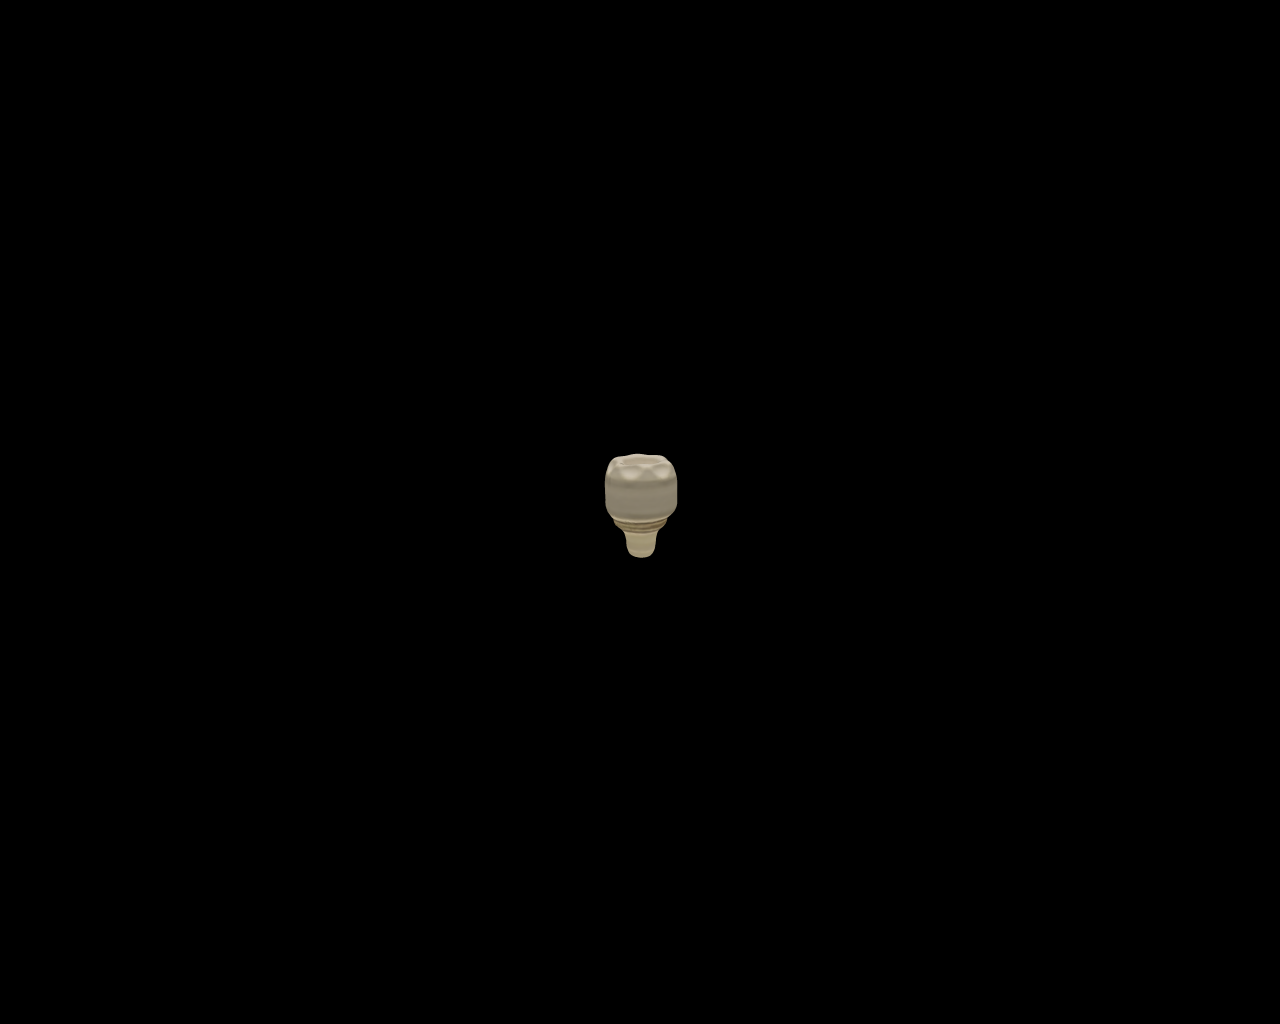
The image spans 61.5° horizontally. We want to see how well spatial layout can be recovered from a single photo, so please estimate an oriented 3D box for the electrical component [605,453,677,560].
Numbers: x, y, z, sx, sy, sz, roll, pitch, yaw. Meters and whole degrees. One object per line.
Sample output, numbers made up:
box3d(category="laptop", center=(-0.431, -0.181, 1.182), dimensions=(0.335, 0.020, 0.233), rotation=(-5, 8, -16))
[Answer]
box3d(category="electrical component", center=(0.001, -0.003, 0.650), dimensions=(0.043, 0.062, 0.043), rotation=(0, 15, 0))
